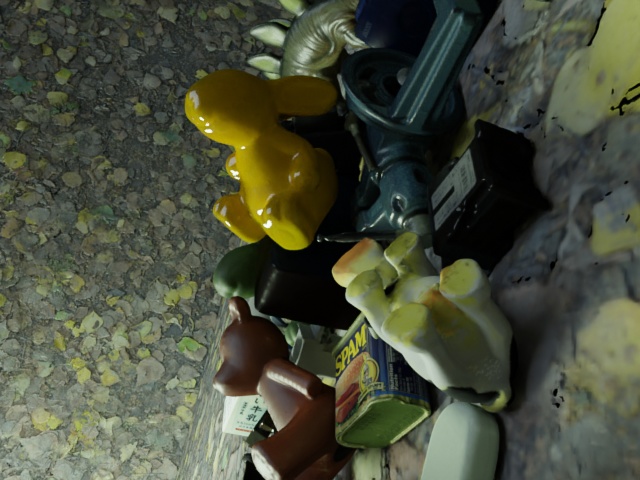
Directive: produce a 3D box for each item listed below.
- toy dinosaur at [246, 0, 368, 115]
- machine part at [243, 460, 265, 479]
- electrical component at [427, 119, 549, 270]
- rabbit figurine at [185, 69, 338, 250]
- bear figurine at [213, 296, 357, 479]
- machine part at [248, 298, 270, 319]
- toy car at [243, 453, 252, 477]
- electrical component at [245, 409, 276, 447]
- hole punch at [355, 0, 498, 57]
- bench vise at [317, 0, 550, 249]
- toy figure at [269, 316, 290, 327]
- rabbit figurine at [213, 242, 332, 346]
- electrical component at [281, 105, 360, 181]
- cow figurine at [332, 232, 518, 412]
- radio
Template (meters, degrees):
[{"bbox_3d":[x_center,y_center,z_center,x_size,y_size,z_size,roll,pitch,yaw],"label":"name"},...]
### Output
[{"bbox_3d":[-0.011,-0.291,0.856,0.105,0.198,0.471,-58,6,-39],"label":"toy dinosaur"},{"bbox_3d":[-0.033,0.277,0.564,0.139,0.039,0.084,1,78,48],"label":"machine part"},{"bbox_3d":[0.108,-0.019,0.396,0.119,0.048,0.075,123,159,-48],"label":"electrical component"},{"bbox_3d":[-0.050,-0.095,0.523,0.162,0.173,0.122,-50,32,-16],"label":"rabbit figurine"},{"bbox_3d":[-0.056,0.156,0.541,0.132,0.196,0.120,-35,-38,-33],"label":"bear figurine"},{"bbox_3d":[-0.116,0.189,1.023,0.079,0.079,0.243,-166,92,-77],"label":"machine part"},{"bbox_3d":[-0.062,0.314,0.691,0.201,0.056,0.073,138,140,-61],"label":"toy car"},{"bbox_3d":[-0.080,0.295,0.824,0.078,0.045,0.102,-45,-13,-51],"label":"electrical component"},{"bbox_3d":[0.103,-0.232,0.540,0.142,0.116,0.092,122,152,-51],"label":"hole punch"},{"bbox_3d":[0.082,-0.116,0.472,0.240,0.129,0.224,114,164,-48],"label":"bench vise"},{"bbox_3d":[-0.045,0.108,0.843,0.154,0.064,0.057,149,121,-73],"label":"toy figure"},{"bbox_3d":[-0.051,0.042,0.711,0.121,0.170,0.159,123,158,-51],"label":"rabbit figurine"},{"bbox_3d":[-0.002,-0.122,0.738,0.058,0.115,0.134,-98,0,-56],"label":"electrical component"},{"bbox_3d":[0.069,0.050,0.378,0.068,0.098,0.167,-40,20,-5],"label":"cow figurine"},{"bbox_3d":[-0.001,-0.002,0.645,0.230,0.131,0.073,-92,21,-52],"label":"radio"}]
